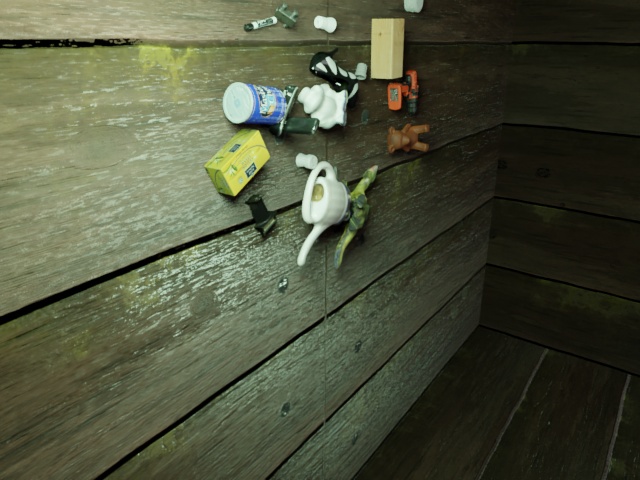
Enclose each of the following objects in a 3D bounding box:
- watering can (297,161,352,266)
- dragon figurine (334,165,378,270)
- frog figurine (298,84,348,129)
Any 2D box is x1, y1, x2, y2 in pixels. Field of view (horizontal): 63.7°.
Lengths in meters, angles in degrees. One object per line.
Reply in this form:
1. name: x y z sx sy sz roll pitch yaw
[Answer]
1. watering can: 0.005 -0.087 1.724 0.224 0.104 0.347 5 96 -57
2. dragon figurine: 0.142 -0.090 1.944 0.242 0.122 0.410 12 93 -65
3. frog figurine: -0.001 -0.426 1.631 0.159 0.124 0.135 5 110 -20
